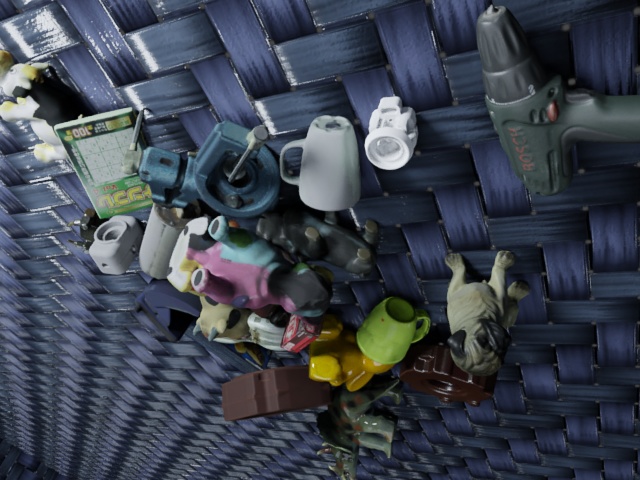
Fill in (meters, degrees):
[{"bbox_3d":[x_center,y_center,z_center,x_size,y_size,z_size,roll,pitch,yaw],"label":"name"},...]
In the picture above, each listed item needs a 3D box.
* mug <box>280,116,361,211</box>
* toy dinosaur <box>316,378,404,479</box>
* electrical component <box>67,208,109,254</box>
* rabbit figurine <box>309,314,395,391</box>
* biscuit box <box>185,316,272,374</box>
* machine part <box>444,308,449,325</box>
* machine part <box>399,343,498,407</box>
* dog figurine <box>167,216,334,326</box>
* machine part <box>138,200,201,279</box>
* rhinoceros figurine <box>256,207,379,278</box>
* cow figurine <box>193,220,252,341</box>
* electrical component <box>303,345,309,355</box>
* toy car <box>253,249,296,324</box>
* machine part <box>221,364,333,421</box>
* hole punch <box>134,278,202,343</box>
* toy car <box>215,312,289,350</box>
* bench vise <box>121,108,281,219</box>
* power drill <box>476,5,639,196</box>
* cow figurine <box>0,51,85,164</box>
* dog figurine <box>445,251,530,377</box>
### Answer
[{"bbox_3d":[0.003,-0.105,0.692,0.110,0.081,0.107,13,129,13],"label":"mug"},{"bbox_3d":[0.078,0.380,1.184,0.192,0.131,0.404,9,133,11],"label":"toy dinosaur"},{"bbox_3d":[-0.415,-0.012,0.980,0.078,0.045,0.102,28,140,-8],"label":"electrical component"},{"bbox_3d":[0.064,0.226,1.014,0.173,0.122,0.162,-4,141,-2],"label":"rabbit figurine"},{"bbox_3d":[-0.196,0.210,1.134,0.063,0.059,0.202,-25,124,40],"label":"biscuit box"},{"bbox_3d":[0.262,0.166,0.924,0.084,0.039,0.138,-9,135,40],"label":"machine part"},{"bbox_3d":[0.232,0.249,0.987,0.179,0.056,0.179,15,153,8],"label":"machine part"},{"bbox_3d":[-0.086,0.053,0.770,0.219,0.108,0.192,24,166,-32],"label":"dog figurine"},{"bbox_3d":[-0.254,-0.007,0.899,0.079,0.079,0.243,26,140,-8],"label":"machine part"},{"bbox_3d":[-0.002,-0.002,0.816,0.190,0.073,0.112,18,151,-2],"label":"rhinoceros figurine"},{"bbox_3d":[-0.163,0.078,0.876,0.086,0.127,0.194,9,124,49],"label":"cow figurine"},{"bbox_3d":[-0.020,0.204,1.087,0.063,0.021,0.093,-3,135,23],"label":"electrical component"},{"bbox_3d":[-0.081,0.075,0.941,0.089,0.053,0.202,39,139,9],"label":"toy car"},{"bbox_3d":[-0.090,0.322,1.136,0.201,0.087,0.201,4,157,-38],"label":"machine part"},{"bbox_3d":[-0.267,0.109,1.001,0.092,0.142,0.115,-40,101,18],"label":"hole punch"},{"bbox_3d":[-0.131,0.170,1.038,0.202,0.056,0.073,7,135,8],"label":"toy car"},{"bbox_3d":[-0.138,-0.100,0.699,0.223,0.129,0.240,25,158,-19],"label":"bench vise"},{"bbox_3d":[0.275,-0.142,0.538,0.207,0.086,0.231,-6,136,22],"label":"power drill"},{"bbox_3d":[-0.386,-0.188,0.752,0.098,0.068,0.167,-2,139,16],"label":"cow figurine"},{"bbox_3d":[0.234,0.132,0.777,0.121,0.190,0.172,-13,132,32],"label":"dog figurine"}]
